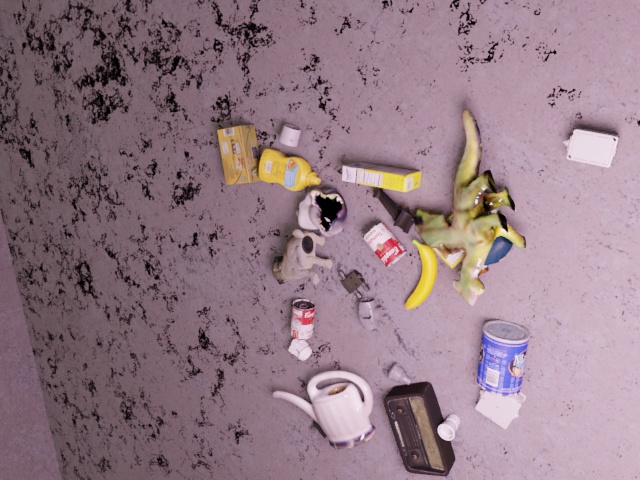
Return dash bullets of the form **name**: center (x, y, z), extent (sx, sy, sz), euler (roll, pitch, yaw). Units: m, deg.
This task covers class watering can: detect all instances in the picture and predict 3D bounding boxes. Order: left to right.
- **watering can**: center (0.022, 0.501, 1.513), extent (0.344, 0.105, 0.224), euler (-24, 89, 33)

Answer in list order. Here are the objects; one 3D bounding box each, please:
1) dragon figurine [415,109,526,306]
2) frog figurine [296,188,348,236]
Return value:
- **dragon figurine**: center (0.307, -0.060, 1.157), extent (0.240, 0.122, 0.414), euler (-25, 75, 41)
- **frog figurine**: center (0.004, -0.071, 1.415), extent (0.137, 0.124, 0.158), euler (54, 161, 0)
